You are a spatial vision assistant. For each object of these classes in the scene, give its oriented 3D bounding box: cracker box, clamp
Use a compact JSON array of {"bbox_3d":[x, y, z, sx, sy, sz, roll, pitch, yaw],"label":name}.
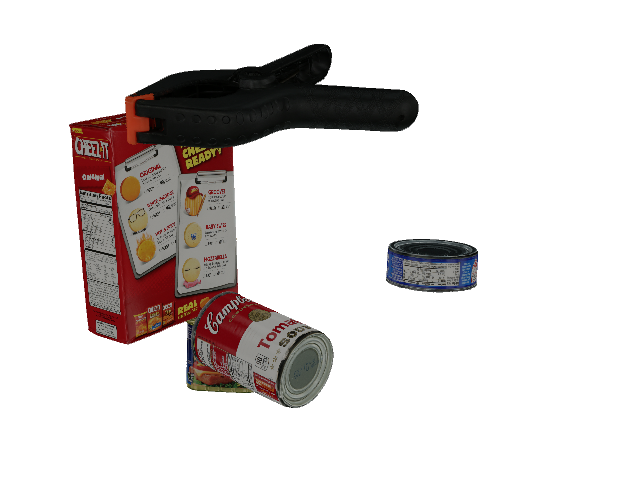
[{"bbox_3d":[-0.163,-0.023,1.074,0.072,0.214,0.163,10,20,37],"label":"cracker box"},{"bbox_3d":[-0.039,-0.090,0.655,0.171,0.039,0.120,-6,23,-19],"label":"clamp"}]

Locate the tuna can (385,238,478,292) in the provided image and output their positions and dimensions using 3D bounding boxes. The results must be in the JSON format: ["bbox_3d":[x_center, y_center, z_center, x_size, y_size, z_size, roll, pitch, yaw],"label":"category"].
[{"bbox_3d":[0.104,0.022,0.999,0.086,0.034,0.086,2,11,-1],"label":"tuna can"}]

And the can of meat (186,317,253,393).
[{"bbox_3d":[-0.104,0.126,1.219,0.102,0.084,0.057,3,13,1],"label":"can of meat"}]

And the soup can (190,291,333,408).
[{"bbox_3d":[-0.049,0.090,0.885,0.102,0.068,0.068,21,13,37],"label":"soup can"}]
